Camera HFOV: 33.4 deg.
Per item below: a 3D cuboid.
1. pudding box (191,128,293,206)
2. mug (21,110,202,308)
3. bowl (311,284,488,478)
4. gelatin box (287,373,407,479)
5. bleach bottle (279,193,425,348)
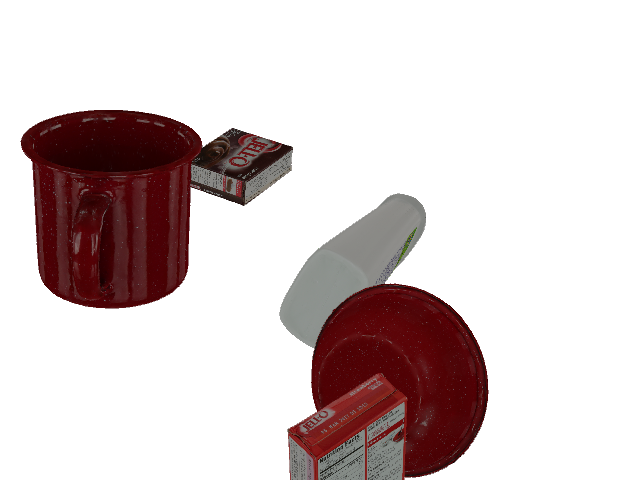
[{"bbox_3d":[-0.099,-0.091,1.292,0.090,0.039,0.113,18,37,23],"label":"pudding box"},{"bbox_3d":[-0.111,-0.011,0.563,0.093,0.081,0.117,3,26,-3],"label":"mug"},{"bbox_3d":[0.050,0.118,0.862,0.162,0.162,0.055,0,3,30],"label":"bowl"},{"bbox_3d":[0.017,0.134,0.653,0.073,0.089,0.030,-28,45,-29],"label":"gelatin box"},{"bbox_3d":[0.049,0.016,1.065,0.068,0.103,0.250,34,27,9],"label":"bleach bottle"}]
